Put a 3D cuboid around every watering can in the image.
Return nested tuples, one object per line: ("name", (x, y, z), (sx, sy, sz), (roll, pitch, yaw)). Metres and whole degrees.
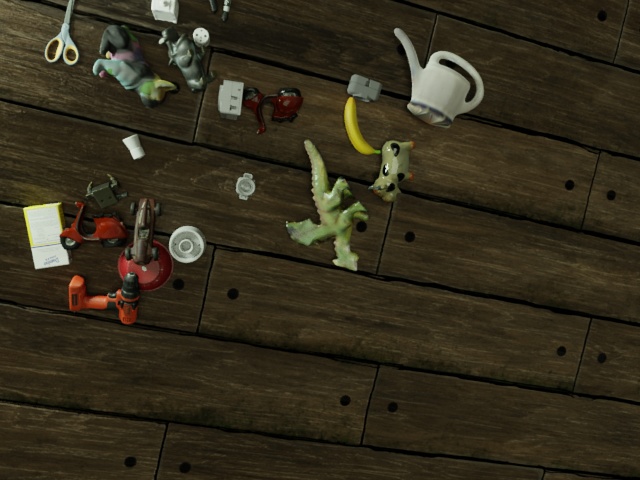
("watering can", (0.340, -0.483, 1.586), (0.346, 0.104, 0.224), (25, 92, -12))

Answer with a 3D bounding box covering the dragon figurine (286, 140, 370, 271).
("dragon figurine", (0.005, -0.079, 1.573), (0.242, 0.123, 0.408), (-39, 100, 4))
